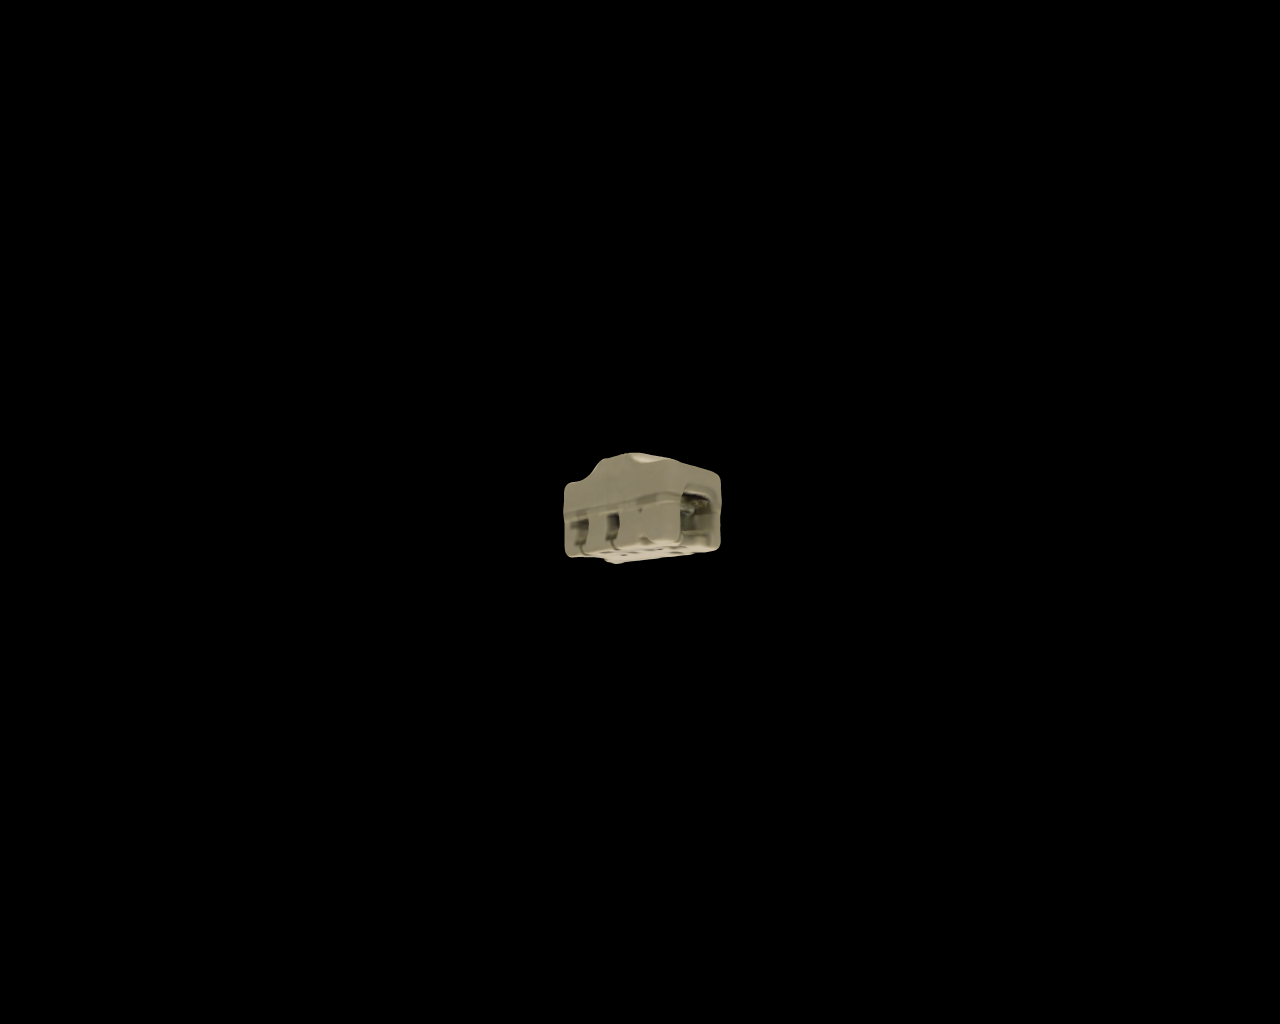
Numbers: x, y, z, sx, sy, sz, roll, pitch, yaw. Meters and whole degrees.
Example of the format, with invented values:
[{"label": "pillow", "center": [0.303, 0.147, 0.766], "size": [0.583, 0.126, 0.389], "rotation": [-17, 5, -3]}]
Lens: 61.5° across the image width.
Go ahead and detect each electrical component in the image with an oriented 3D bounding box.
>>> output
[{"label": "electrical component", "center": [0.001, -0.003, 0.650], "size": [0.089, 0.056, 0.050], "rotation": [-11, -16, 42]}]
